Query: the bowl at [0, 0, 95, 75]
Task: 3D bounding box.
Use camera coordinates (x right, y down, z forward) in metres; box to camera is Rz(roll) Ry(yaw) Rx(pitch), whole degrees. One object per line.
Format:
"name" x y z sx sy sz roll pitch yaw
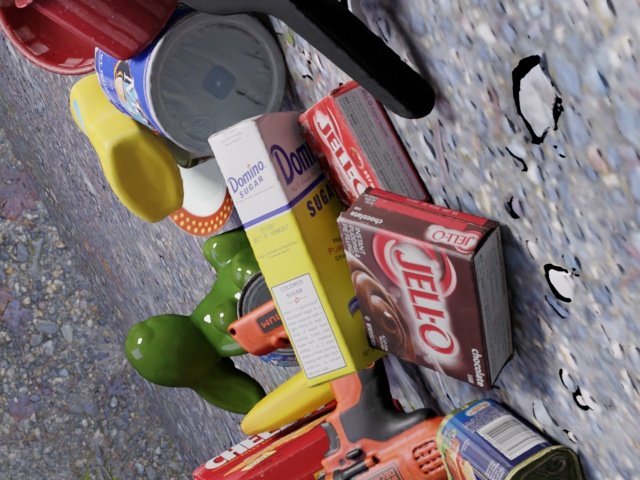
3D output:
"bowl" -0.214 -0.230 0.952 0.162 0.162 0.055 62 -154 -2

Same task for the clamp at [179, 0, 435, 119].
"clamp" -0.029 -0.156 0.543 0.210 0.036 0.165 24 146 15

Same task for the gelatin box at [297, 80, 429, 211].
"gelatin box" 0.025 -0.052 0.679 0.089 0.030 0.073 61 162 -3

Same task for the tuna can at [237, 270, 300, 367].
"tuna can" -0.027 0.065 0.915 0.086 0.086 0.034 54 163 23

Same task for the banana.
"banana" -0.006 0.128 0.948 0.198 0.069 0.037 -43 65 53

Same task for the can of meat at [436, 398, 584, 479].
"can of meat" 0.125 0.161 0.687 0.084 0.057 0.102 35 149 60

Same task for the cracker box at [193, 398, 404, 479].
"cracker box" -0.019 0.207 0.979 0.072 0.164 0.214 64 163 0

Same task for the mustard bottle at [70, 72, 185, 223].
"mustard bottle" -0.181 -0.098 0.953 0.192 0.058 0.096 50 171 50

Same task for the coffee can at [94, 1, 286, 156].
"coffee can" -0.100 -0.126 0.796 0.140 0.102 0.103 31 146 59

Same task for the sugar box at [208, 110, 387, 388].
"sugar box" -0.005 0.001 0.715 0.048 0.093 0.176 -20 91 28

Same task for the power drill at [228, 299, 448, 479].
"power drill" 0.004 0.132 0.824 0.188 0.185 0.057 62 -161 11

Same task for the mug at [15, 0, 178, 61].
"mug" -0.138 -0.184 0.719 0.081 0.117 0.093 32 -165 -31

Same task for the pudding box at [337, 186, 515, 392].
"pudding box" 0.065 0.029 0.632 0.090 0.039 0.113 18 142 34
